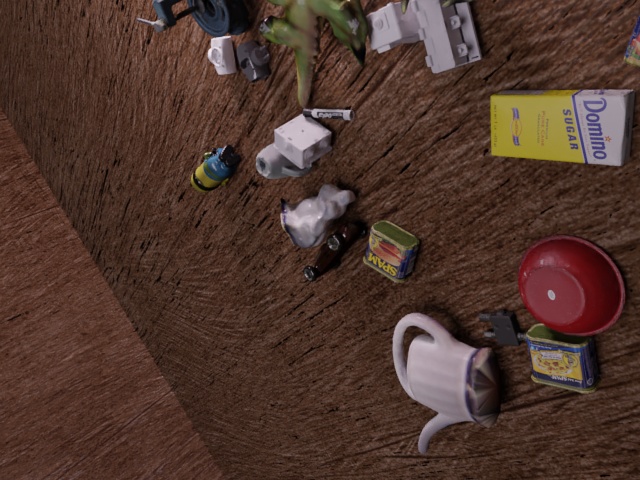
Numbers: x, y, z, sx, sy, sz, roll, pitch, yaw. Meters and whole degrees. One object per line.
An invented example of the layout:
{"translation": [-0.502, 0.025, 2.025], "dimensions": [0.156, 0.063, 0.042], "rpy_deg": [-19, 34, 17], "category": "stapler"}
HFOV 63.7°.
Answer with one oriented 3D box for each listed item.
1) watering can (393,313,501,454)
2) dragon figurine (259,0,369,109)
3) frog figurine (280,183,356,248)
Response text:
{"translation": [0.251, 0.305, 1.017], "dimensions": [0.224, 0.343, 0.105], "rpy_deg": [4, 24, 46], "category": "watering can"}
{"translation": [-0.004, -0.360, 0.861], "dimensions": [0.123, 0.400, 0.247], "rpy_deg": [-28, 46, -14], "category": "dragon figurine"}
{"translation": [0.003, -0.055, 1.085], "dimensions": [0.159, 0.121, 0.139], "rpy_deg": [-17, 13, 7], "category": "frog figurine"}
